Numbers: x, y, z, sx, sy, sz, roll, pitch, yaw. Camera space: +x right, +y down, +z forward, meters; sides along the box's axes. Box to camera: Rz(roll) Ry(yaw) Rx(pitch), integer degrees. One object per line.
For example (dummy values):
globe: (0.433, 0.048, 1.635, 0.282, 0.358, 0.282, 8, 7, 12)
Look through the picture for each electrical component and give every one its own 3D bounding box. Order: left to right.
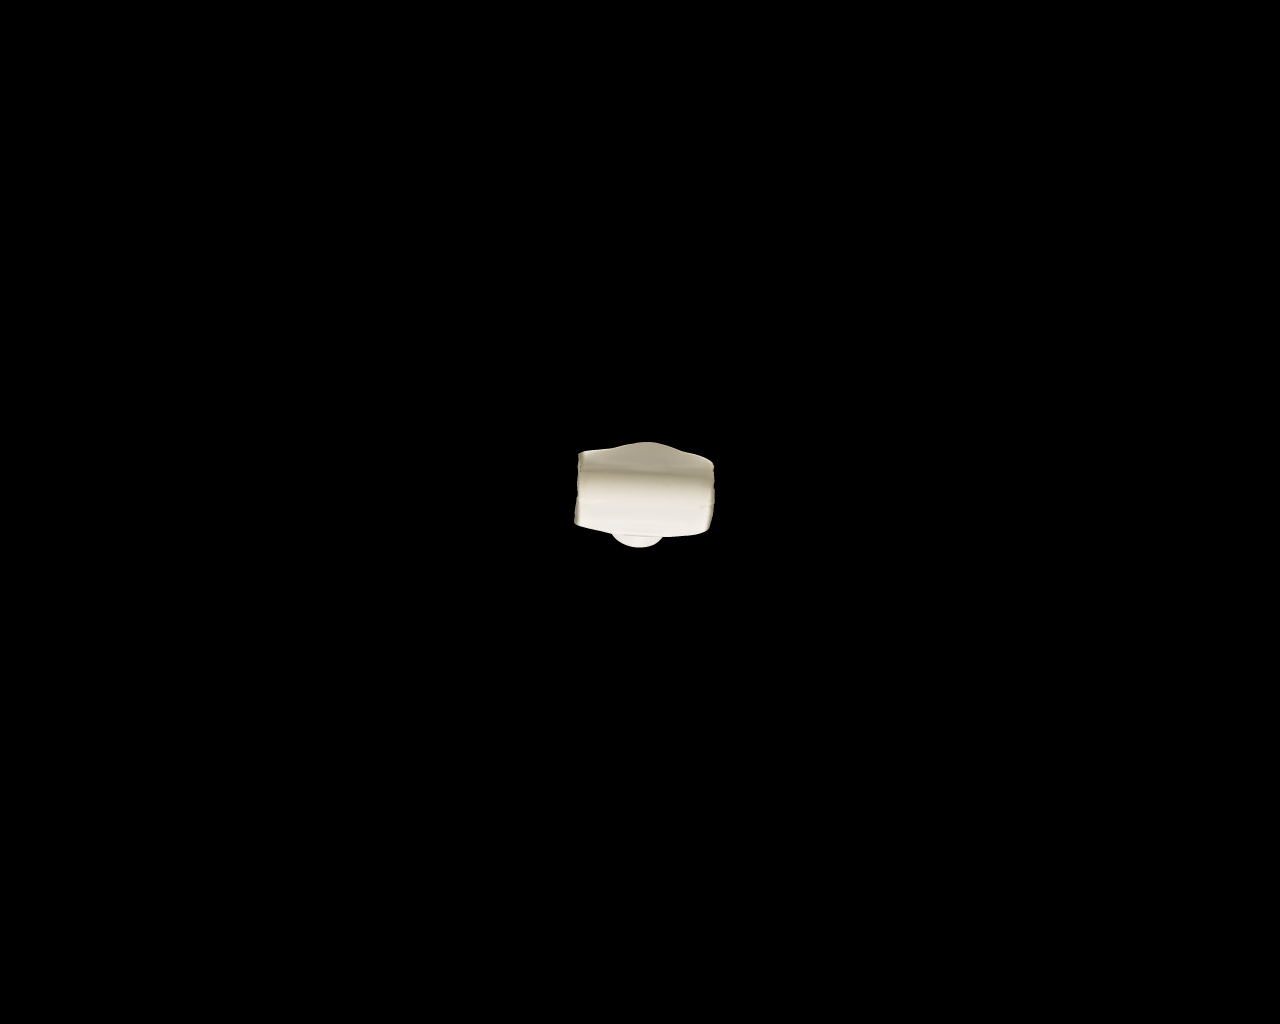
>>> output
electrical component: (0.001, -0.003, 0.650, 0.077, 0.043, 0.079, 3, -32, -5)
